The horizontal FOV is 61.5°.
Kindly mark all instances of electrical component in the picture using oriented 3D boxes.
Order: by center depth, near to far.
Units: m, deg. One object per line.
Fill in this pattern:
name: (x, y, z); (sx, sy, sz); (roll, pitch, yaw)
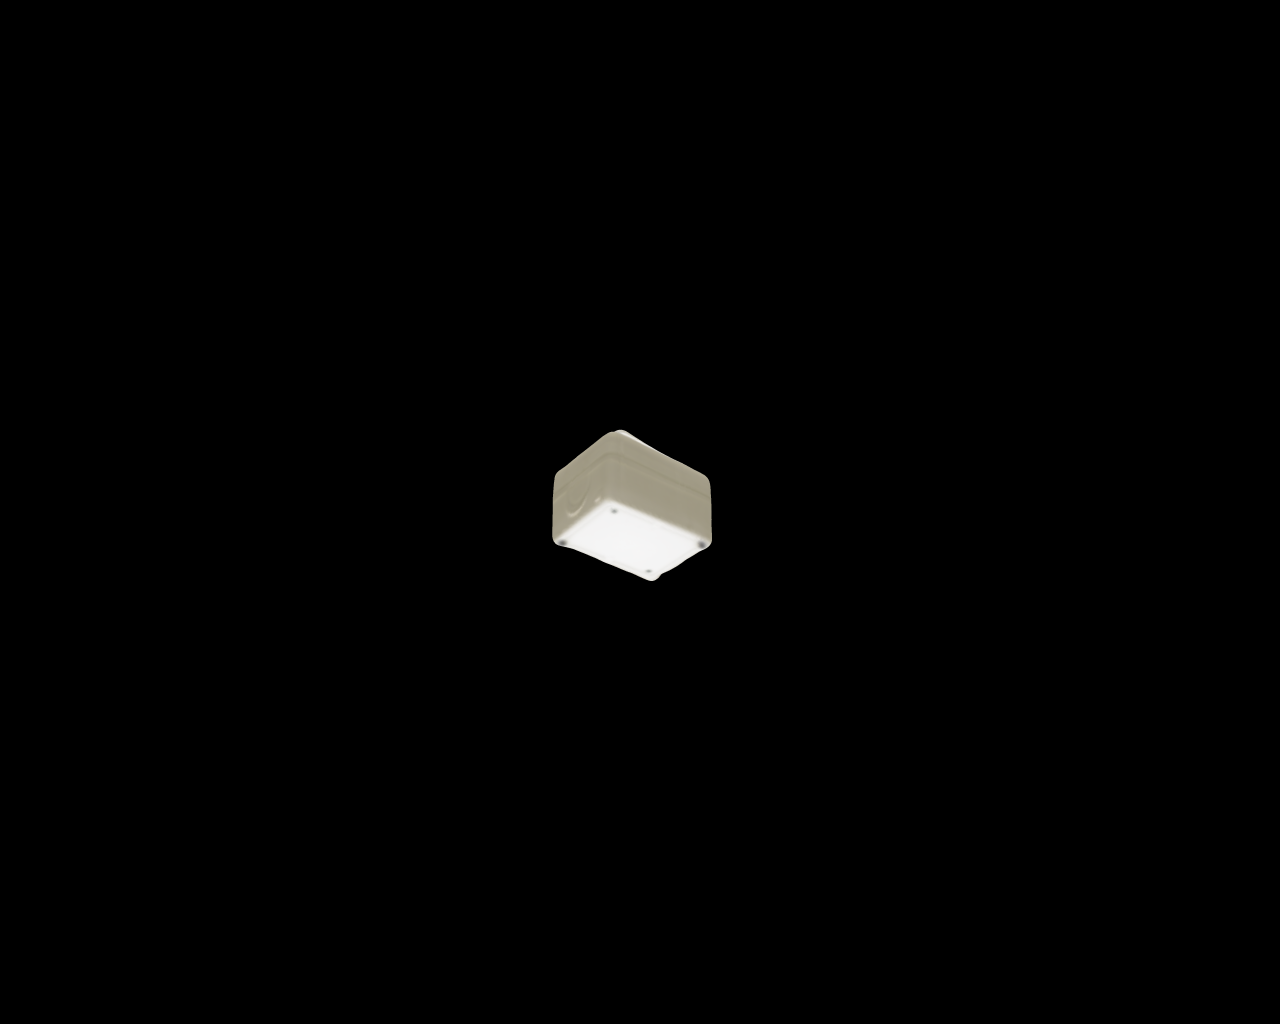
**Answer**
electrical component: (0.001, -0.003, 0.650); (0.096, 0.061, 0.061); (24, -41, -31)
